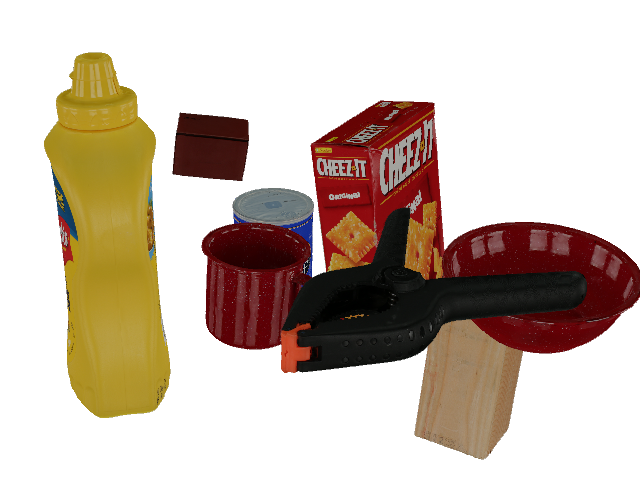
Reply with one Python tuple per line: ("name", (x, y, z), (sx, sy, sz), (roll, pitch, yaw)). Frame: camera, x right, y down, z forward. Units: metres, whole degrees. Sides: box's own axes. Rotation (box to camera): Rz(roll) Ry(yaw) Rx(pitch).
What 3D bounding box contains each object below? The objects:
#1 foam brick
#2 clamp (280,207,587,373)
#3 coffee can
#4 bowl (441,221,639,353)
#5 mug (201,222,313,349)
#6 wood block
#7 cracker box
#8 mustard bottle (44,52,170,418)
("foam brick", (-0.118, -0.101, 1.154), (0.078, 0.051, 0.053), (5, 31, -5))
("clamp", (0.047, 0.032, 0.699), (0.209, 0.036, 0.165), (-18, 31, -35))
("coffee can", (-0.060, 0.016, 1.371), (0.103, 0.140, 0.103), (1, 26, -1))
("bowl", (0.178, 0.045, 0.878), (0.162, 0.055, 0.162), (1, 29, -1))
("mug", (-0.047, 0.044, 0.918), (0.117, 0.081, 0.093), (17, 29, 24))
("wood block", (0.176, 0.128, 1.209), (0.090, 0.206, 0.090), (16, 23, 24))
("cracker box", (0.067, -0.018, 1.075), (0.072, 0.214, 0.164), (5, 24, 27))
("mustard bottle", (-0.115, -0.007, 0.579), (0.058, 0.192, 0.096), (-5, 26, -12))
